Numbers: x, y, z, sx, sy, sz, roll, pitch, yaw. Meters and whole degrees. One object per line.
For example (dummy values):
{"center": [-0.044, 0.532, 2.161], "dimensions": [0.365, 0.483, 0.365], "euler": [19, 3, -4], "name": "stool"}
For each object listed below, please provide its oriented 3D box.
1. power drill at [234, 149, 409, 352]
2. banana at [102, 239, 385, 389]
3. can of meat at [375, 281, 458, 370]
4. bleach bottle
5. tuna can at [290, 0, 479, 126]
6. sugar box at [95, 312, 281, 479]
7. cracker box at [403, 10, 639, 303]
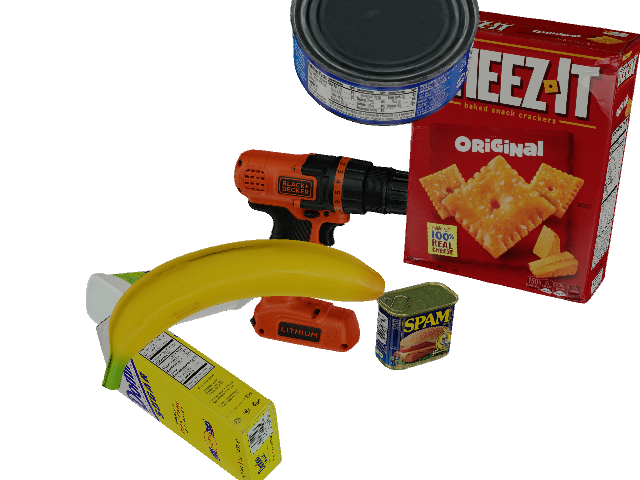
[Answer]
{"center": [0.006, 0.009, 1.019], "dimensions": [0.184, 0.188, 0.057], "euler": [9, 20, 16], "name": "power drill"}
{"center": [-0.055, 0.033, 0.695], "dimensions": [0.197, 0.069, 0.037], "euler": [-17, 29, -10], "name": "banana"}
{"center": [0.119, 0.108, 1.340], "dimensions": [0.101, 0.084, 0.058], "euler": [-12, 30, -27], "name": "can of meat"}
{"center": [-0.184, 0.070, 1.448], "dimensions": [0.250, 0.068, 0.103], "euler": [-10, 26, -44], "name": "bleach bottle"}
{"center": [0.029, -0.095, 0.496], "dimensions": [0.086, 0.086, 0.034], "euler": [0, -31, 1], "name": "tuna can"}
{"center": [-0.115, 0.134, 0.925], "dimensions": [0.176, 0.093, 0.048], "euler": [27, 53, 27], "name": "sugar box"}
{"center": [0.158, -0.069, 0.870], "dimensions": [0.164, 0.214, 0.072], "euler": [14, 29, 24], "name": "cracker box"}
